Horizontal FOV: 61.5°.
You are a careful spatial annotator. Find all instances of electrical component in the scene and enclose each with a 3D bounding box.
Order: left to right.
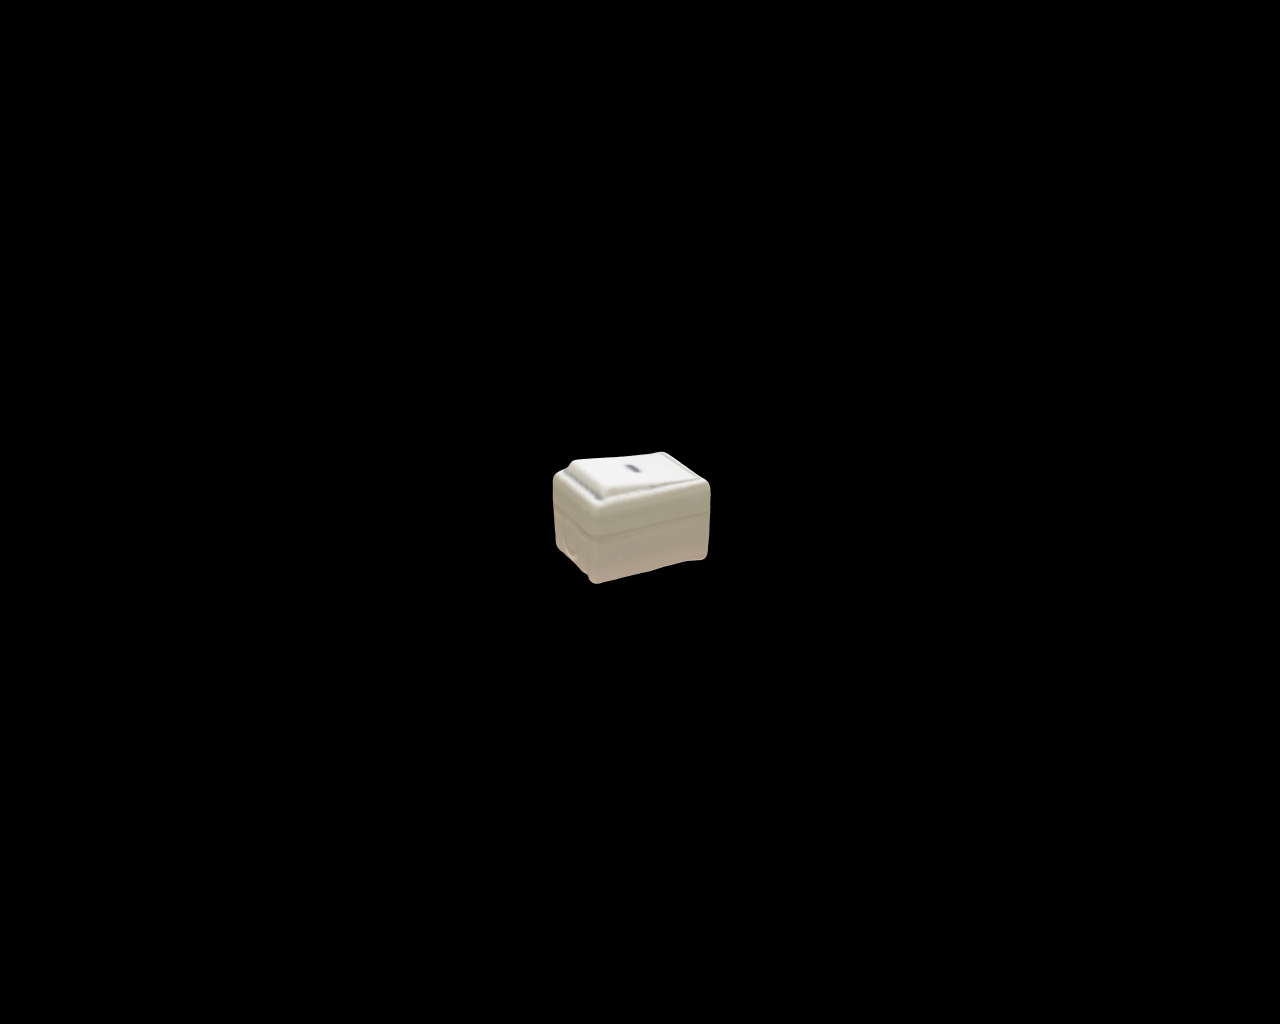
[{"bbox_3d":[0.001,-0.003,0.650,0.096,0.061,0.062,-12,28,-25],"label":"electrical component"}]
